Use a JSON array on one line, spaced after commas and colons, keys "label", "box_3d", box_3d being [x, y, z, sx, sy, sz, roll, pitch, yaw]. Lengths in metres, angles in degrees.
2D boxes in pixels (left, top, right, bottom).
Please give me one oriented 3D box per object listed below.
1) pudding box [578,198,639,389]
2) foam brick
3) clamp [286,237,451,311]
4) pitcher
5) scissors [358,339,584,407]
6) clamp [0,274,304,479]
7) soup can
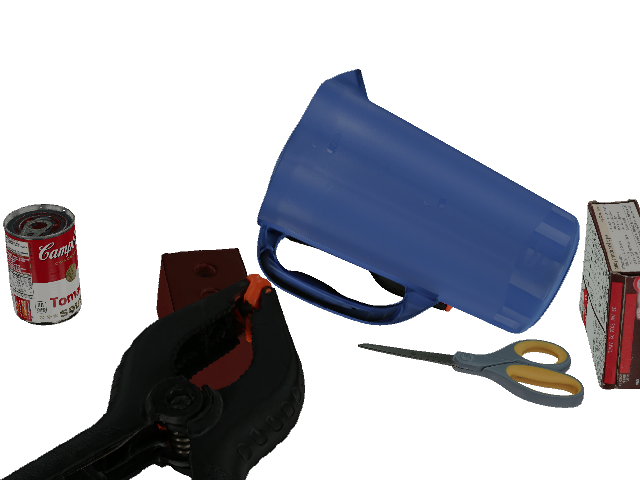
[{"label": "pudding box", "box_3d": [0.204, 0.034, 0.727, 0.039, 0.090, 0.113, 0, 27, 4]}, {"label": "foam brick", "box_3d": [-0.071, 0.051, 0.673, 0.053, 0.051, 0.078, -4, 45, -19]}, {"label": "clamp", "box_3d": [0.068, 0.013, 1.241, 0.164, 0.036, 0.210, -20, 50, -38]}, {"label": "pitcher", "box_3d": [0.074, -0.013, 0.865, 0.243, 0.149, 0.144, 27, 40, 2]}, {"label": "scissors", "box_3d": [0.143, 0.104, 0.976, 0.202, 0.016, 0.096, 17, 30, 16]}, {"label": "clamp", "box_3d": [-0.047, 0.081, 0.417, 0.120, 0.039, 0.171, 24, 49, 18]}, {"label": "soup can", "box_3d": [-0.274, 0.024, 1.057, 0.068, 0.102, 0.068, 2, 29, -1]}]
